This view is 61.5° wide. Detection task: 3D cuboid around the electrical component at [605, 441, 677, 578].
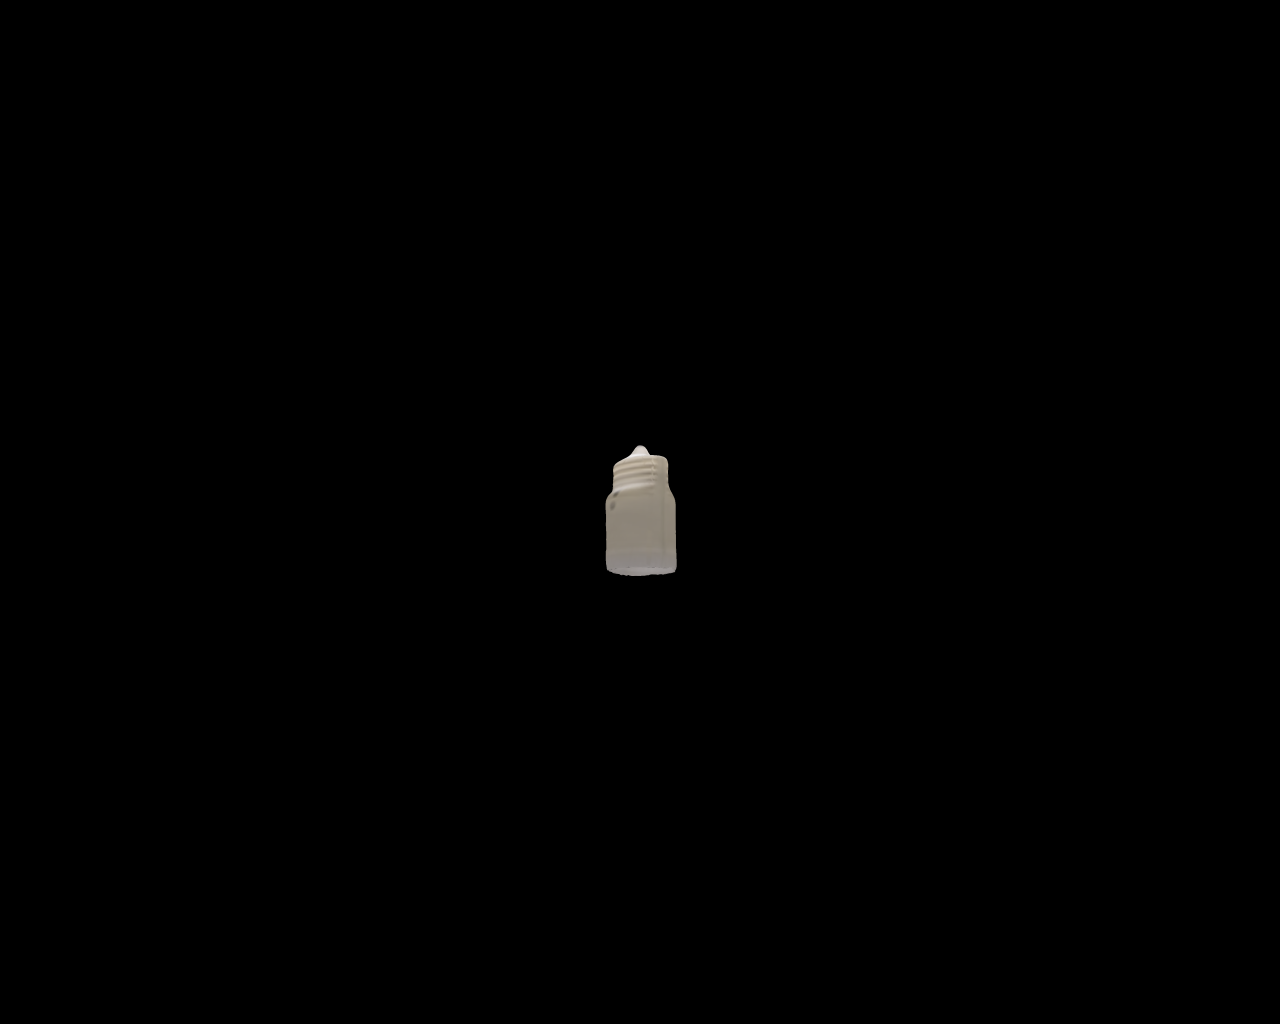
[{"bbox_3d":[0.001,-0.003,0.650,0.043,0.081,0.043,0,-10,0],"label":"electrical component"}]
